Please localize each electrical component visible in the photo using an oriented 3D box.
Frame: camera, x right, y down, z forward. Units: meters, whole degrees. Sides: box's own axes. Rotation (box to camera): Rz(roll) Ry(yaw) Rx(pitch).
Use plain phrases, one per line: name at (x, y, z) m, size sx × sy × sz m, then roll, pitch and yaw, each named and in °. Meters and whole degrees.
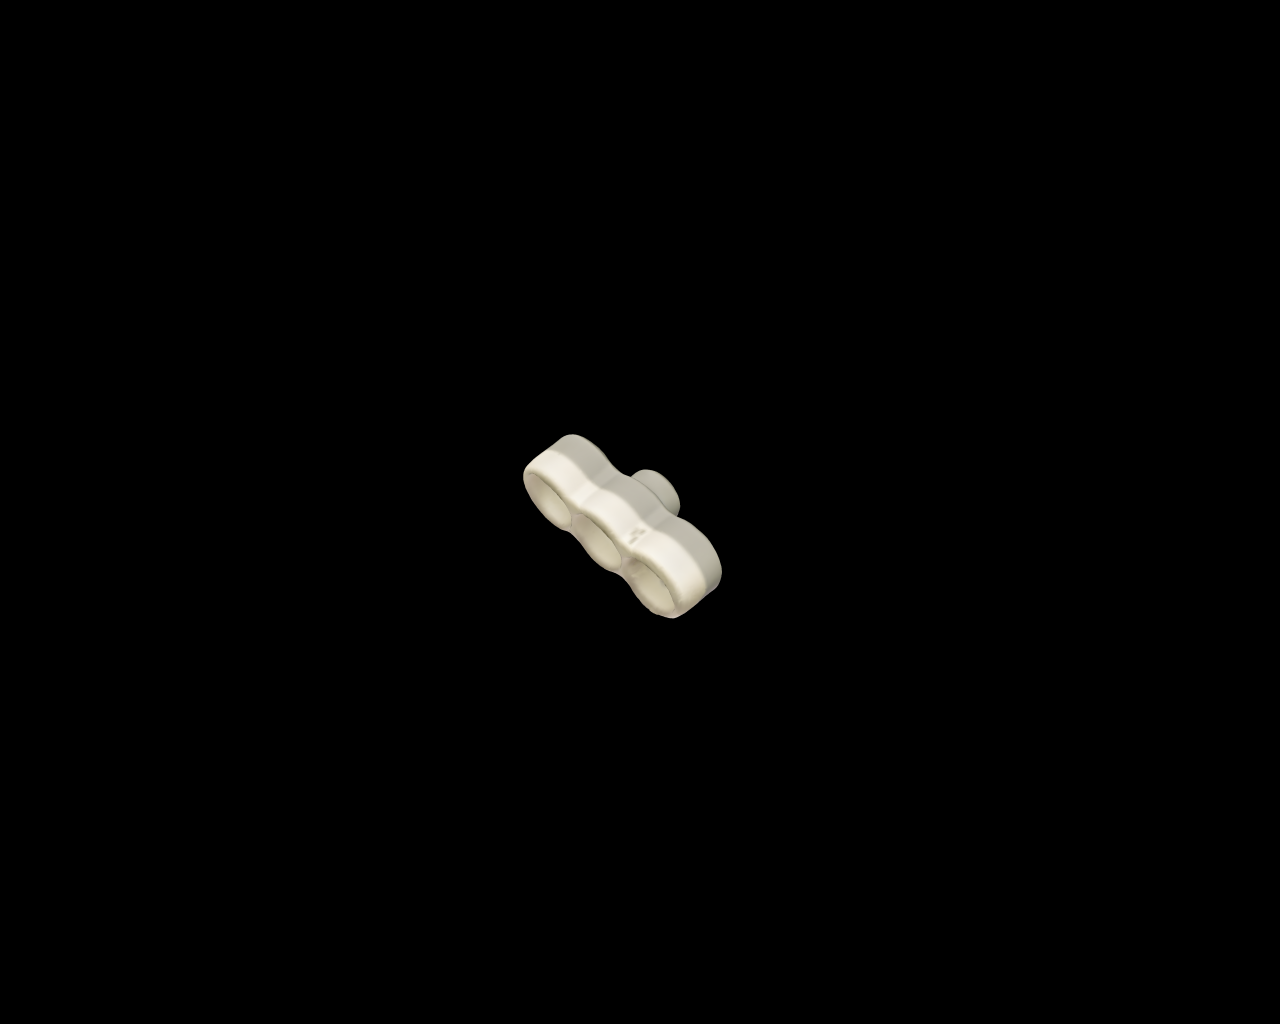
electrical component at (0.001, -0.003, 0.650) m, size 0.074 × 0.052 × 0.138 m, roll -39°, pitch 63°, yaw -25°
